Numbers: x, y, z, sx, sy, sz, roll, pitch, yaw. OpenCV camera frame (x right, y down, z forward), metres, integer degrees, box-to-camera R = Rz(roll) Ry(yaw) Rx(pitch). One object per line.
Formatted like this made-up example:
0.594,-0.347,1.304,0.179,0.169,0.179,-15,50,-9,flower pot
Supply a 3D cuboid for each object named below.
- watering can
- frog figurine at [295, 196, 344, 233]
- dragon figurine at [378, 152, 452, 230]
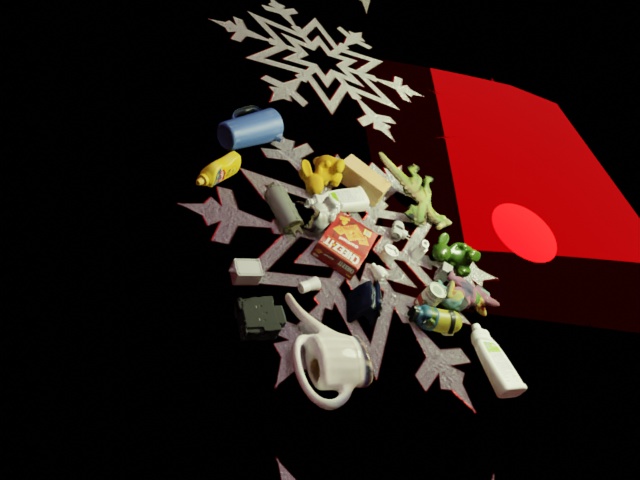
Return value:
0.021,0.295,1.419,0.224,0.356,0.102,7,-44,-27,watering can
0.005,-0.090,1.793,0.160,0.122,0.137,-8,4,-45,frog figurine
0.377,-0.170,2.069,0.407,0.249,0.120,29,-48,-26,dragon figurine
